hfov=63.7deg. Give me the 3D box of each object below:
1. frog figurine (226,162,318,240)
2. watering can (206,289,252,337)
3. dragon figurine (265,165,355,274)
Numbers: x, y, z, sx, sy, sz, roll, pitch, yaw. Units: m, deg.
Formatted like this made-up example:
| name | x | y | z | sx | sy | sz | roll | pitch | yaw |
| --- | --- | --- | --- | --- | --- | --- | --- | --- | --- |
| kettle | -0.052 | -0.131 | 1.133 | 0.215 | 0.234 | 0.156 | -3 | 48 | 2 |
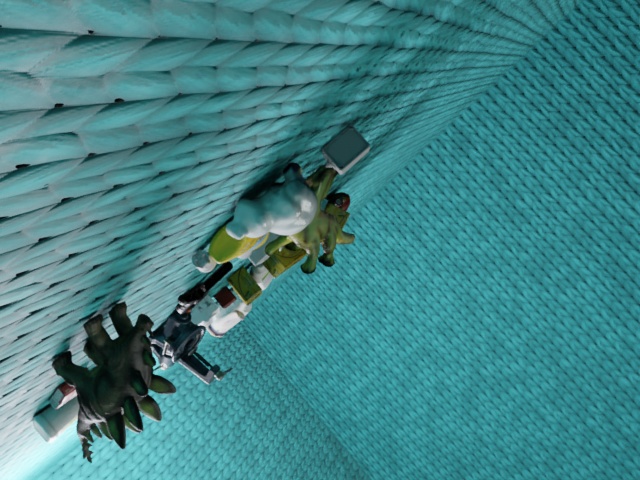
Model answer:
| name | x | y | z | sx | sy | sz | roll | pitch | yaw |
| --- | --- | --- | --- | --- | --- | --- | --- | --- | --- |
| frog figurine | -0.082 | -0.044 | 0.921 | 0.136 | 0.121 | 0.163 | -18 | -154 | 46 |
| watering can | -0.319 | 0.257 | 1.834 | 0.223 | 0.103 | 0.351 | -42 | -170 | 10 |
| dragon figurine | 0.004 | -0.062 | 1.227 | 0.414 | 0.123 | 0.239 | -19 | 133 | -55 |
